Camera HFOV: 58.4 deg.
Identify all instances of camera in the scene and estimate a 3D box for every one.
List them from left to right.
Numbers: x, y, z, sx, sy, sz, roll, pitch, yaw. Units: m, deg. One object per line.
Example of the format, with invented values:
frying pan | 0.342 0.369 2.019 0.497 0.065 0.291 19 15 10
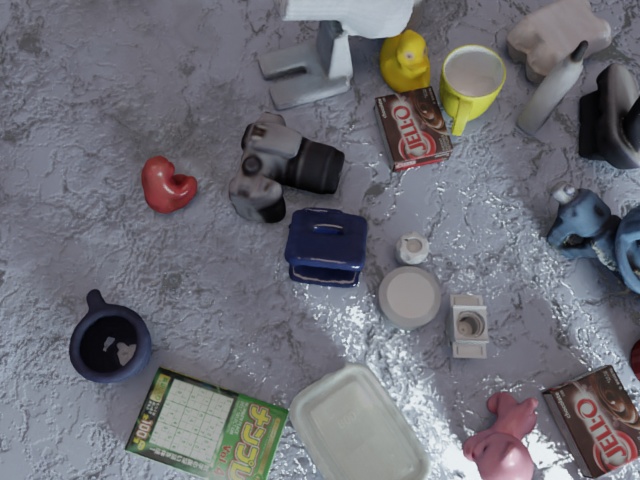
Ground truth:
camera | -0.041 -0.098 0.786 0.136 0.101 0.143 15 71 4

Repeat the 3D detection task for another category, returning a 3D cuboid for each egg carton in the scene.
egg carton | 0.369 -0.314 0.889 0.150 0.069 0.107 -29 74 -11

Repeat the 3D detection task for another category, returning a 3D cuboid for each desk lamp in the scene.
desk lamp | 0.016 -0.299 0.799 0.203 0.213 0.118 -19 72 -8

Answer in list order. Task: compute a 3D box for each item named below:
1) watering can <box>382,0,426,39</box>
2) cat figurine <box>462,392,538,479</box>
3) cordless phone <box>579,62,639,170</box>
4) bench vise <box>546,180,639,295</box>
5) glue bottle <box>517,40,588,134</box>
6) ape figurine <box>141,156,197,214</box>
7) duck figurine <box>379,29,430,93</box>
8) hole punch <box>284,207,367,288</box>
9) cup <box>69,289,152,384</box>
watering can | 0.118 -0.391 0.844 0.101 0.194 0.173 -12 71 -5
cat figurine | 0.219 0.238 0.665 0.067 0.118 0.128 31 73 9
cordless phone | 0.438 -0.195 0.787 0.094 0.185 0.147 5 70 1
bench vise | 0.385 -0.005 0.701 0.207 0.220 0.121 20 71 6
glue bottle | 0.333 -0.219 0.800 0.037 0.173 0.078 40 74 12
ape figurine | -0.213 -0.082 0.781 0.077 0.092 0.076 36 74 11
duck figurine | 0.132 -0.280 0.863 0.077 0.086 0.104 -20 72 -8
hole punch | 0.007 0.003 0.757 0.108 0.091 0.101 6 70 1
cup | -0.252 0.123 0.707 0.092 0.095 0.117 -24 73 -9
